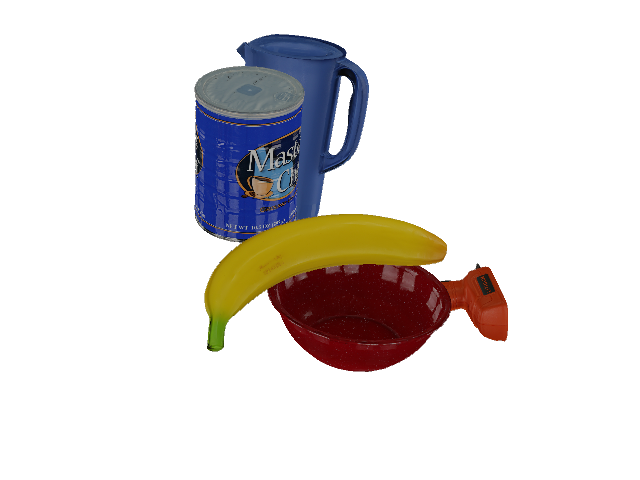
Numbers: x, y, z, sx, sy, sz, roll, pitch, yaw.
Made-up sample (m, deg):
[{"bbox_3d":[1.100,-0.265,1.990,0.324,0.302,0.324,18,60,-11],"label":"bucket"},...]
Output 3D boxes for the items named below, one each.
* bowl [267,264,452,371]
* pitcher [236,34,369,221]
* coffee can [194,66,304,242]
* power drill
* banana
[{"bbox_3d":[0.032,0.068,0.944,0.162,0.055,0.162,4,28,-2],"label":"bowl"},{"bbox_3d":[-0.034,-0.144,1.418,0.144,0.243,0.149,-4,25,-22],"label":"pitcher"},{"bbox_3d":[-0.070,-0.084,1.032,0.103,0.140,0.103,3,33,-2],"label":"coffee can"},{"bbox_3d":[0.113,0.085,1.208,0.187,0.057,0.184,-3,27,-2],"label":"power drill"},{"bbox_3d":[-0.005,0.016,0.759,0.197,0.069,0.037,-21,-12,-22],"label":"banana"}]
